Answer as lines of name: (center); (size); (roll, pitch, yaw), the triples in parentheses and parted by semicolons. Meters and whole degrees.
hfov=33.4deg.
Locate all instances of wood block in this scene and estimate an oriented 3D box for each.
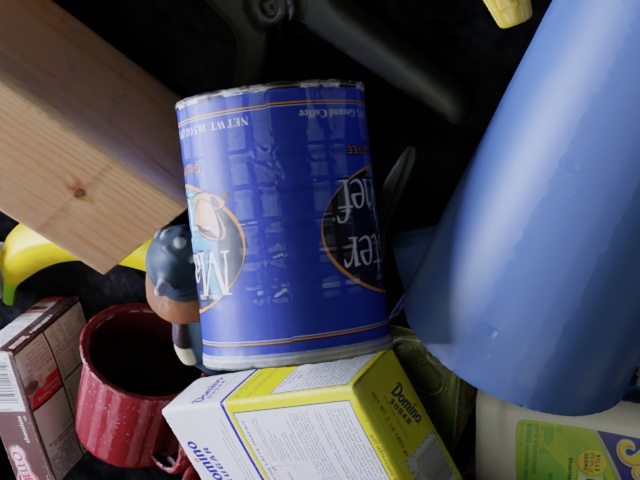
wood block: (-0.178, -0.082, 0.628); (0.205, 0.090, 0.091); (36, 127, -27)

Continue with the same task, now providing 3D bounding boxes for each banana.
banana: (-0.153, 0.007, 0.743); (0.198, 0.037, 0.069); (-4, 129, 26)

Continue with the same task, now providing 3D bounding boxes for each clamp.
clamp: (-0.028, -0.131, 0.615); (0.165, 0.036, 0.210); (-22, 108, 30)

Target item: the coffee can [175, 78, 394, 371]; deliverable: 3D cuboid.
coffee can: (-0.019, -0.008, 0.571); (0.103, 0.102, 0.140); (-6, 91, 26)

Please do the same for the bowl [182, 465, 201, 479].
bowl: (-0.015, 0.188, 0.756); (0.162, 0.055, 0.162); (9, 118, 17)

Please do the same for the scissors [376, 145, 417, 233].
scissors: (0.033, 0.038, 0.684); (0.096, 0.016, 0.202); (43, 125, 2)

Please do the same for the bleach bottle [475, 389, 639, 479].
bleach bottle: (0.220, 0.128, 0.622); (0.251, 0.068, 0.102); (4, 114, 19)

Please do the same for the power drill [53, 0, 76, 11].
power drill: (-0.227, -0.201, 0.658); (0.187, 0.057, 0.185); (40, 120, -3)

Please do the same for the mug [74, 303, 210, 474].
mug: (-0.120, 0.112, 0.741); (0.117, 0.093, 0.082); (46, 134, 31)

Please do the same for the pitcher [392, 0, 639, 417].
pitcher: (0.152, -0.036, 0.533); (0.149, 0.145, 0.243); (7, 122, -23)

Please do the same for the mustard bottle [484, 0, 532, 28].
mustard bottle: (0.066, -0.197, 0.527); (0.096, 0.058, 0.191); (-15, 107, 24)

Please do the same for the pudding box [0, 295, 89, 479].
pudding box: (-0.197, 0.109, 0.779); (0.039, 0.090, 0.113); (-2, 113, 23)

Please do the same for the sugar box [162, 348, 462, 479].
sugar box: (-0.010, 0.121, 0.636); (0.177, 0.048, 0.093); (-13, 109, 47)

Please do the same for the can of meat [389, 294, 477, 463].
can of meat: (0.067, 0.078, 0.650); (0.057, 0.083, 0.102); (11, 119, 19)

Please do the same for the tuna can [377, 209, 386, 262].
tuna can: (-0.004, 0.001, 0.660); (0.086, 0.033, 0.086); (10, 108, 33)
